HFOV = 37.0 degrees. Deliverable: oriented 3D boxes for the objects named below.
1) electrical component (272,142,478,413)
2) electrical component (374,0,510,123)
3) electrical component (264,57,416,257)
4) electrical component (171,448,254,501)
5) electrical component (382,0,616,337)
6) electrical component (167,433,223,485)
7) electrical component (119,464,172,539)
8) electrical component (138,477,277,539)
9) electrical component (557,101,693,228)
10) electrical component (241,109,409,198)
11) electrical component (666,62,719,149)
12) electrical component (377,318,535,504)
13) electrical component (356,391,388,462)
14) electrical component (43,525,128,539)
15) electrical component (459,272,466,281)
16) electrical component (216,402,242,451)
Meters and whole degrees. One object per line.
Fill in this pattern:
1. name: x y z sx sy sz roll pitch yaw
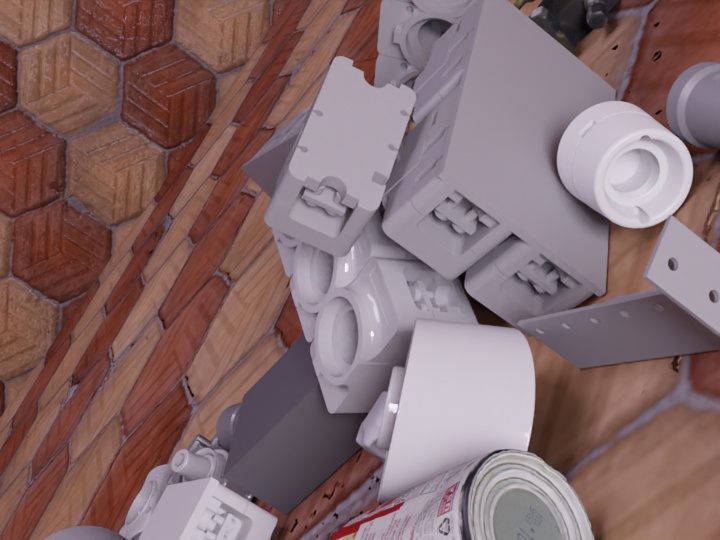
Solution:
1. electrical component: 0.000 0.000 0.641 0.089 0.062 0.150 -55 42 41
2. electrical component: 0.063 -0.185 0.803 0.150 0.089 0.061 95 -170 -47
3. electrical component: -0.012 -0.058 0.577 0.055 0.050 0.089 125 167 -54
4. electrical component: -0.108 0.149 0.778 0.048 0.062 0.048 -27 43 29
5. electrical component: 0.081 -0.064 0.603 0.060 0.105 0.186 -41 21 39
6. electrical component: -0.123 0.160 0.839 0.066 0.048 0.055 -57 9 -6
7. electrical component: -0.170 0.209 0.872 0.079 0.044 0.077 -48 19 24
8. electrical component: -0.120 0.217 0.691 0.089 0.062 0.150 -26 33 58
9. electrical component: 0.132 -0.051 0.533 0.055 0.055 0.047 -51 21 12
10. electrical component: -0.014 -0.084 0.887 0.060 0.105 0.186 -50 14 -19
11. electrical component: 0.170 -0.073 0.496 0.040 0.040 0.046 -53 22 6
12. electrical component: 0.043 0.072 0.511 0.099 0.064 0.099 12 -90 -87
13. electrical component: 0.030 0.078 0.582 0.062 0.043 0.043 -57 17 -10
14. electrical component: -0.195 0.244 0.777 0.060 0.108 0.108 -4 53 61
15. electrical component: 0.057 -0.032 0.688 0.095 0.059 0.053 -30 30 54
16. electrical component: -0.079 0.117 0.807 0.078 0.040 0.040 -23 35 60
